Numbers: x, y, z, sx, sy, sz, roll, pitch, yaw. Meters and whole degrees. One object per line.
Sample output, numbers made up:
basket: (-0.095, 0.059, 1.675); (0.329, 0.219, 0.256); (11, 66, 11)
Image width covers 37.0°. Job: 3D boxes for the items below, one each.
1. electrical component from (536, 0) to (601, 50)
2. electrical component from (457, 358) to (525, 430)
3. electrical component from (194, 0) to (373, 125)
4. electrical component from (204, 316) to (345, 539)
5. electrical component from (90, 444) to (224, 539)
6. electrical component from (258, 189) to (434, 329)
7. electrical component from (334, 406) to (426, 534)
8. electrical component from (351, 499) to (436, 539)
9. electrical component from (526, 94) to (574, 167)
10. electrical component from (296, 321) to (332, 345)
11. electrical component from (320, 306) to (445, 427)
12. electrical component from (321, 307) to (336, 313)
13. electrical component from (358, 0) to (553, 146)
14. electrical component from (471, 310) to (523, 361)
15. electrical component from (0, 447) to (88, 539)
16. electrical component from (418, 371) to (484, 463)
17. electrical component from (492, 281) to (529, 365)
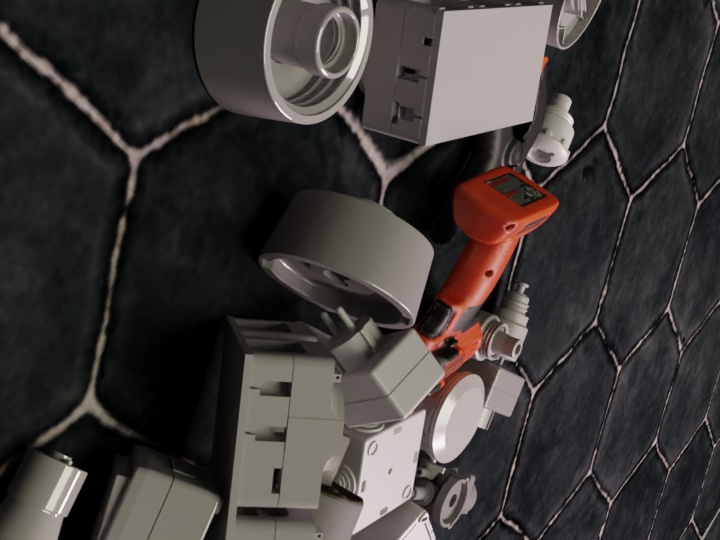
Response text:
electrical component: (0.165, -0.228, 0.862); (0.099, 0.064, 0.099); (-33, 133, -44)
electrical component: (0.107, 0.122, 0.985); (0.066, 0.047, 0.076); (28, 84, -58)
electrical component: (-0.035, -0.135, 0.616); (0.108, 0.060, 0.108); (-33, 133, -44)
electrical component: (-0.056, 0.131, 0.659); (0.060, 0.105, 0.186); (5, 98, -14)
electrical component: (-0.128, 0.157, 0.626); (0.061, 0.062, 0.096); (24, 88, -14)
electrical component: (-0.004, -0.012, 0.693); (0.108, 0.108, 0.060); (47, 62, -55)
electrical component: (0.006, 0.150, 0.848); (0.100, 0.048, 0.099); (-18, 121, -52)
electrical component: (0.009, 0.234, 0.896); (0.096, 0.061, 0.061); (-44, 141, -23)
electrical component: (0.167, -0.125, 0.943); (0.062, 0.048, 0.048); (-65, 148, -20)
electrical component: (-0.032, 0.069, 0.747); (0.055, 0.047, 0.055); (-33, 133, -44)
electrical component: (0.002, 0.056, 0.694); (0.047, 0.066, 0.076); (-43, 104, -34)
electrical component: (0.000, 0.000, 0.765); (0.044, 0.044, 0.065); (11, 93, -58)
electrical component: (0.068, -0.147, 0.763); (0.150, 0.062, 0.089); (-20, 124, -51)
electrical component: (0.112, 0.059, 0.943); (0.043, 0.062, 0.043); (-33, 133, -44)
electrical component: (-0.175, 0.128, 0.575); (0.044, 0.044, 0.065); (45, 64, -55)
electrical component: (0.068, 0.120, 0.923); (0.080, 0.051, 0.080); (-32, 132, -44)
electrical component: (0.137, 0.048, 0.996); (0.040, 0.040, 0.078); (25, 86, -58)
